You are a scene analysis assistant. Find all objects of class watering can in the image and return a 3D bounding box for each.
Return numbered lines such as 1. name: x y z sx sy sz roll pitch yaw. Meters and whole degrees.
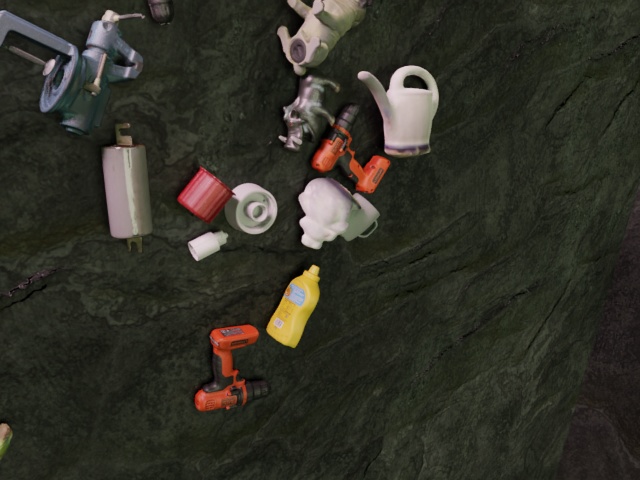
1. watering can: 0.192 -0.306 1.245 0.351 0.104 0.222 -17 112 -48

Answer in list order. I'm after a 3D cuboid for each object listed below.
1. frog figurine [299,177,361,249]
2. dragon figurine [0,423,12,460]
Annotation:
1. frog figurine: 0.004 -0.060 1.191 0.137 0.122 0.160 40 87 -3
2. dragon figurine: -0.657 0.255 0.833 0.247 0.122 0.402 -44 127 -38
